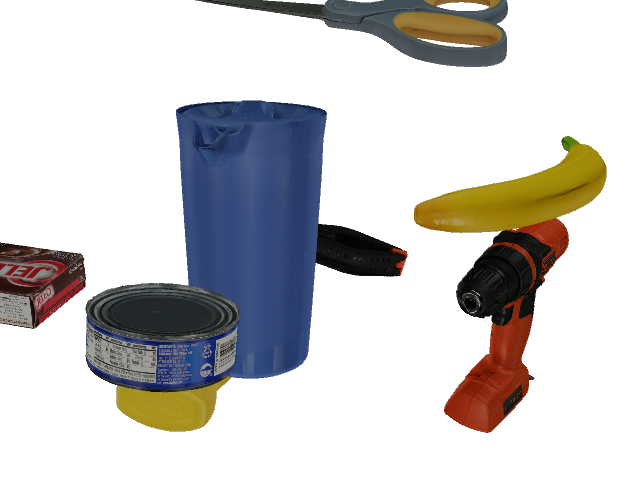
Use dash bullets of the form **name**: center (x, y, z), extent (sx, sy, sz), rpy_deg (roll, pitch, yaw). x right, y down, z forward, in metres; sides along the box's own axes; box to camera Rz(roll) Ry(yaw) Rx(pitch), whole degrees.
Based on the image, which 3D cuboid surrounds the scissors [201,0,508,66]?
- **scissors**: center (0.029, -0.148, 0.670), extent (0.202, 0.016, 0.096), rpy_deg (20, 43, 25)

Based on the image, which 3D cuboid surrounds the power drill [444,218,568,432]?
- **power drill**: center (0.166, 0.082, 0.989), extent (0.057, 0.188, 0.184), rpy_deg (25, 32, 26)

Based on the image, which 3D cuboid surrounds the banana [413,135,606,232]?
- **banana**: center (0.157, -0.036, 0.795), extent (0.197, 0.037, 0.070), rpy_deg (-22, 23, -39)

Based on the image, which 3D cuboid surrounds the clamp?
- **clamp**: center (-0.005, 0.006, 1.177), extent (0.210, 0.036, 0.164), rpy_deg (16, 19, -6)

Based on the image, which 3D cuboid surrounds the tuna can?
- **tuna can**: center (-0.089, 0.053, 0.599), extent (0.086, 0.034, 0.086), rpy_deg (5, 16, -2)

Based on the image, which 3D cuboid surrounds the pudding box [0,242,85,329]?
- **pudding box**: center (-0.279, 0.037, 0.945), extent (0.114, 0.039, 0.090), rpy_deg (5, 22, 17)

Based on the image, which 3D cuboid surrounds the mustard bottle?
- **mustard bottle**: center (-0.138, 0.128, 1.128), extent (0.096, 0.058, 0.191), rpy_deg (9, 23, 9)

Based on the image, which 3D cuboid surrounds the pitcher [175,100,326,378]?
- **pitcher**: center (-0.058, -0.007, 0.979), extent (0.149, 0.243, 0.145), rpy_deg (-4, 16, -20)
